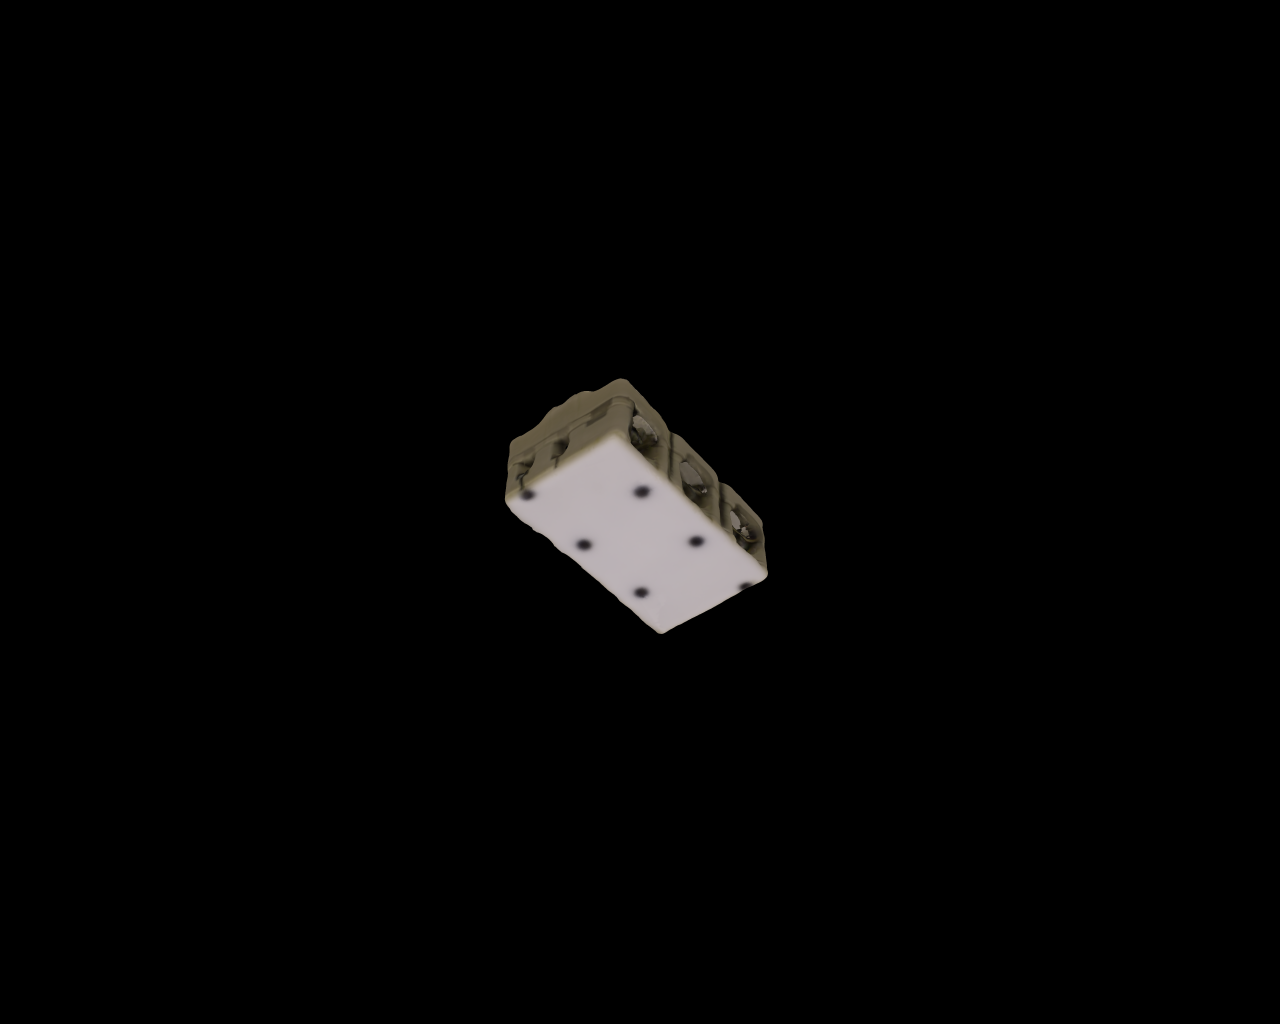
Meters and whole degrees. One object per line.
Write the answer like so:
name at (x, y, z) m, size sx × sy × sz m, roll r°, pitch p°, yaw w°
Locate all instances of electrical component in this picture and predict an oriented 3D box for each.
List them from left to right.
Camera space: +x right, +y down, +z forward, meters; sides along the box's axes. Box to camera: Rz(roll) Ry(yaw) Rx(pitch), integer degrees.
electrical component at (0.001, -0.003, 0.650) m, size 0.089 × 0.062 × 0.150 m, roll -30°, pitch -54°, yaw 24°
